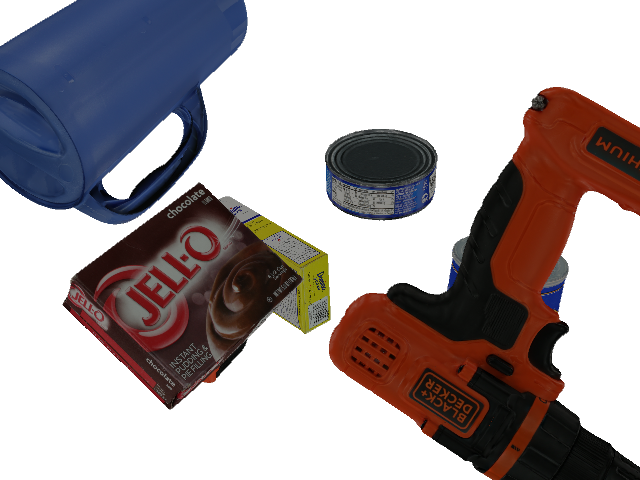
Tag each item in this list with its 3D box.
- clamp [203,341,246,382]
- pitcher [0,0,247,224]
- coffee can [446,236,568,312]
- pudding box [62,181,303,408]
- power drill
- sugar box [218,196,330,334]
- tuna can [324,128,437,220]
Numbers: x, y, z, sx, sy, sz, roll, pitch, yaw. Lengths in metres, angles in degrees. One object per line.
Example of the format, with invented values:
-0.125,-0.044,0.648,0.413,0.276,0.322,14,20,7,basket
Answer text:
-0.118,0.066,0.996,0.120,0.039,0.171,-4,31,4,clamp
-0.162,-0.136,0.882,0.145,0.149,0.242,20,48,27,pitcher
0.161,0.078,0.971,0.103,0.140,0.103,6,23,-3,coffee can
-0.080,0.030,0.628,0.113,0.090,0.039,-42,-7,-41,pudding box
0.121,0.034,0.528,0.184,0.188,0.057,32,9,5,power drill
-0.062,0.024,1.202,0.048,0.093,0.176,-26,41,-31,sugar box
0.047,-0.051,0.820,0.086,0.034,0.086,-1,34,1,tuna can
